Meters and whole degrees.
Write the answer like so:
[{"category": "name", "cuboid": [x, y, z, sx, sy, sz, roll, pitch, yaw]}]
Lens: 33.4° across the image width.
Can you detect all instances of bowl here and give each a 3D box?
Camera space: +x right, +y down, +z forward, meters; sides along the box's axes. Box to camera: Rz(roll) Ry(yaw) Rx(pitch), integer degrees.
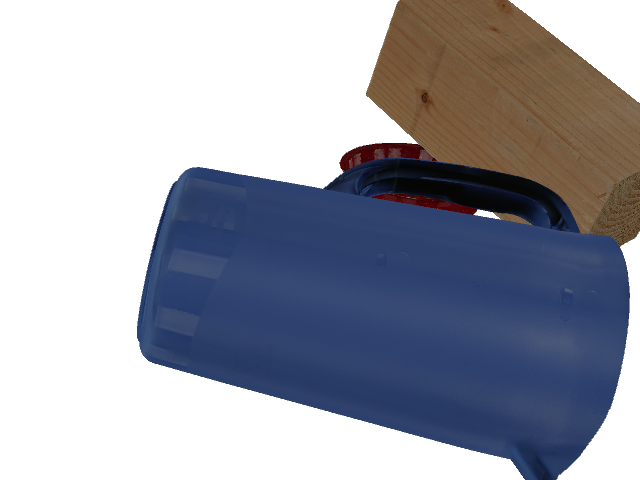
[{"category": "bowl", "cuboid": [0.098, -0.048, 1.090, 0.162, 0.055, 0.162, 4, 24, -2]}]

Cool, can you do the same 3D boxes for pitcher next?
[{"category": "pitcher", "cuboid": [0.032, 0.028, 0.582, 0.242, 0.145, 0.149, 13, 13, -3]}]

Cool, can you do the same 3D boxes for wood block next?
[{"category": "wood block", "cuboid": [0.139, -0.085, 0.750, 0.090, 0.091, 0.206, -23, 57, -36]}]
